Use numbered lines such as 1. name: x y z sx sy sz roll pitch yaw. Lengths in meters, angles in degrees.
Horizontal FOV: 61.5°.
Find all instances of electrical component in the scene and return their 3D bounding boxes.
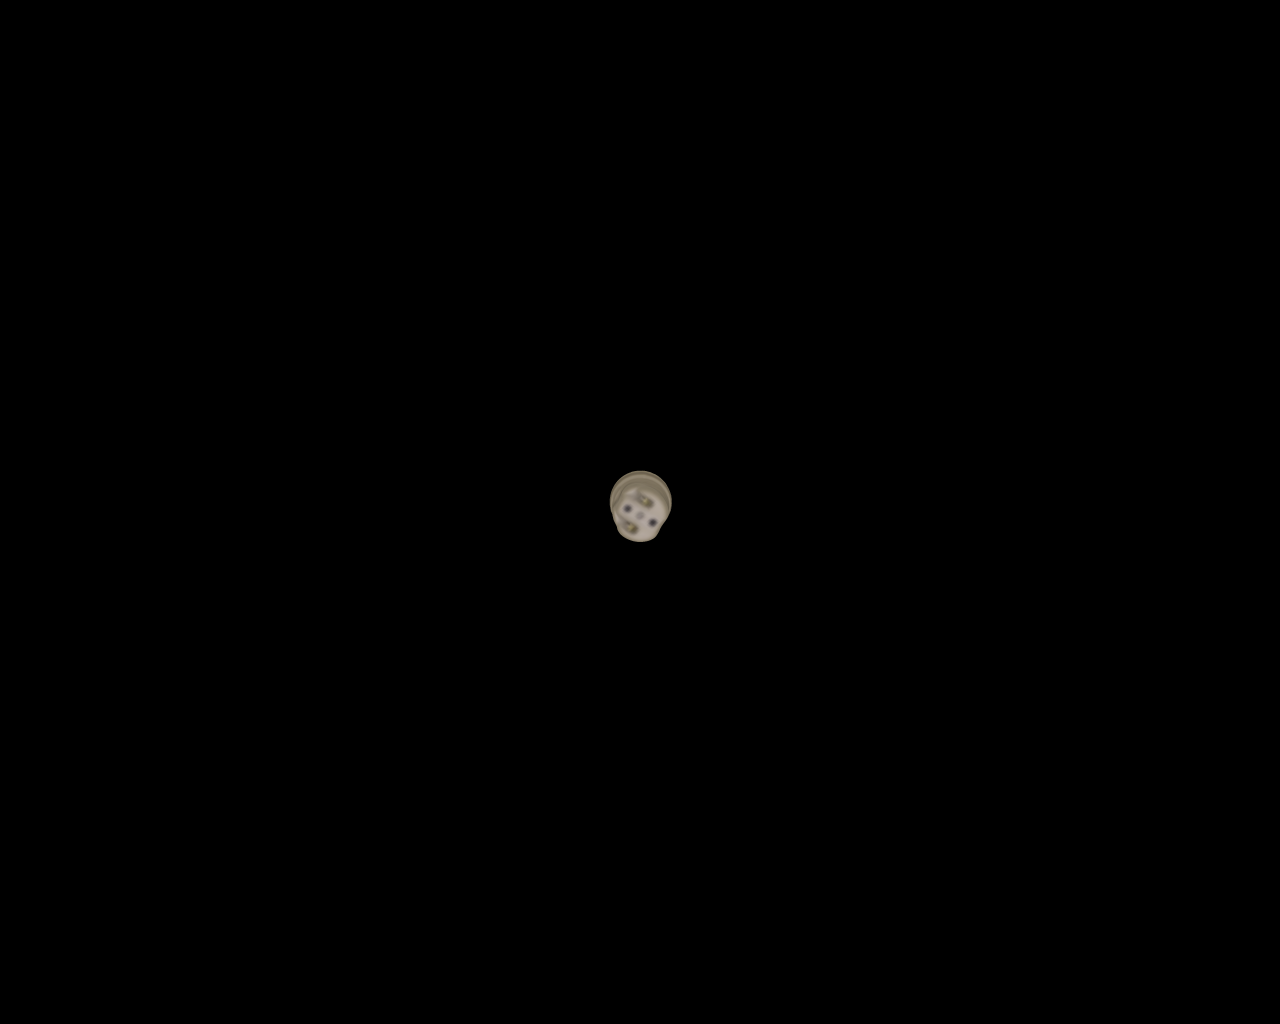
1. electrical component: 0.001 -0.003 0.650 0.040 0.040 0.046 0 13 0
